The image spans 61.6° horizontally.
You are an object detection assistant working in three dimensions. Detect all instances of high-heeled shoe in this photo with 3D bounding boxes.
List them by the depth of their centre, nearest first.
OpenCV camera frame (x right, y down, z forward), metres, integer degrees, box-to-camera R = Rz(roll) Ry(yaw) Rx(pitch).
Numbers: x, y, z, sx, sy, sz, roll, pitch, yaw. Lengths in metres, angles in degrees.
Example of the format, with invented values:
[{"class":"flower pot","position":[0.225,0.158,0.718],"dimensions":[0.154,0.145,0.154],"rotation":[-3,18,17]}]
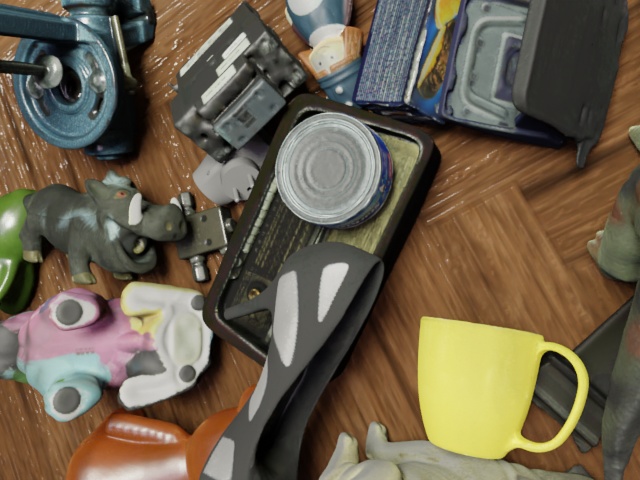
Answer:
[{"class":"high-heeled shoe","position":[-0.006,0.128,0.374],"dimensions":[0.145,0.086,0.248],"rotation":[-16,73,28]}]

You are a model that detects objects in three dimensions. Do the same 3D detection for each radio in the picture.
[{"class":"radio","position":[-0.001,-0.001,0.465],"dimensions":[0.131,0.073,0.229],"rotation":[27,96,19]}]

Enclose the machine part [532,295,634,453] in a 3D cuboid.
[{"class":"machine part","position":[0.220,0.086,0.401],"dimensions":[0.139,0.039,0.084],"rotation":[-48,68,13]}]

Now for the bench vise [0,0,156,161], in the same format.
[{"class":"bench vise","position":[-0.239,-0.179,0.485],"dimensions":[0.129,0.240,0.223],"rotation":[14,108,16]}]

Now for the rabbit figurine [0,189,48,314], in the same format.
[{"class":"rabbit figurine","position":[-0.374,0.006,0.583],"dimensions":[0.170,0.121,0.159],"rotation":[-16,85,3]}]

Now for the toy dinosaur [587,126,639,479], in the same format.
[{"class":"toy dinosaur","position":[0.230,-0.046,0.302],"dimensions":[0.131,0.192,0.404],"rotation":[9,72,27]}]

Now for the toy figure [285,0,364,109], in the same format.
[{"class":"toy figure","position":[0.005,-0.188,0.484],"dimensions":[0.064,0.058,0.154],"rotation":[-27,77,56]}]

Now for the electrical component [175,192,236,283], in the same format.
[{"class":"electrical component","position":[-0.113,-0.007,0.534],"dimensions":[0.063,0.021,0.094],"rotation":[-17,81,18]}]

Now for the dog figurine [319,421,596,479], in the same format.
[{"class":"dog figurine","position":[0.105,0.201,0.371],"dimensions":[0.191,0.172,0.121],"rotation":[-3,97,27]}]

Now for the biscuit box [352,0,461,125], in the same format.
[{"class":"biscuit box","position":[0.091,-0.200,0.441],"dimensions":[0.063,0.059,0.202],"rotation":[18,94,46]}]

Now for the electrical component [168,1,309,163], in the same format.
[{"class":"electrical component","position":[-0.076,-0.137,0.477],"dimensions":[0.115,0.058,0.134],"rotation":[-42,39,15]}]

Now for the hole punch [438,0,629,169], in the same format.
[{"class":"hole punch","position":[0.160,-0.132,0.406],"dimensions":[0.092,0.115,0.142],"rotation":[9,88,56]}]

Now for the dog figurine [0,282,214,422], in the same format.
[{"class":"dog figurine","position":[-0.226,0.102,0.533],"dimensions":[0.219,0.191,0.108],"rotation":[-11,82,53]}]

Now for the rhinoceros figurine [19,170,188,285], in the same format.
[{"class":"rhinoceros figurine","position":[-0.214,-0.014,0.535],"dimensions":[0.191,0.073,0.112],"rotation":[8,91,28]}]

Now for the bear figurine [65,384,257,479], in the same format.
[{"class":"bear figurine","position":[-0.120,0.199,0.493],"dimensions":[0.196,0.132,0.120],"rotation":[-17,83,0]}]
